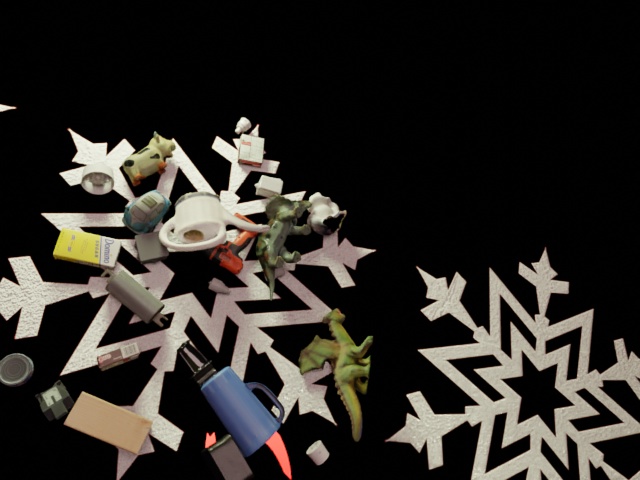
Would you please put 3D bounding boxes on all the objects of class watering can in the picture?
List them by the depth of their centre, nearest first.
[{"bbox_3d":[-0.346,-0.063,1.674,0.348,0.101,0.229,-10,49,-9],"label":"watering can"}]

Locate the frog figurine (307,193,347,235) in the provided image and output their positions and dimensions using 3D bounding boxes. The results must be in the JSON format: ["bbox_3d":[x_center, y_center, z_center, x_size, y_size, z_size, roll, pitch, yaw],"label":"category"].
[{"bbox_3d":[0.006,-0.095,1.889,0.139,0.120,0.161,-36,48,-20],"label":"frog figurine"}]

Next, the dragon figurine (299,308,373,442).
[{"bbox_3d":[0.049,0.420,1.686,0.243,0.119,0.419,10,62,3],"label":"dragon figurine"}]
